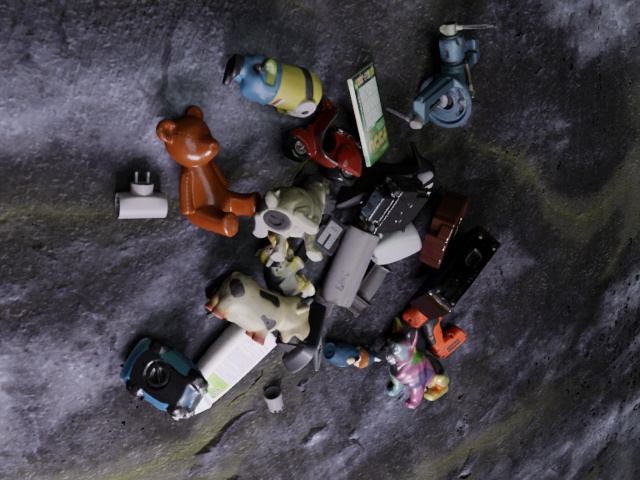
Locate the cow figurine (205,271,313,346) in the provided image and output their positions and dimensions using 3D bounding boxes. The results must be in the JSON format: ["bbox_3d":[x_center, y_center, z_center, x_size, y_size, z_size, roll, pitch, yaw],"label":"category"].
[{"bbox_3d":[-0.100,0.128,1.009,0.195,0.085,0.127,36,83,-20],"label":"cow figurine"}]

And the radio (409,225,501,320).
[{"bbox_3d":[0.317,0.076,1.257,0.073,0.131,0.229,40,72,1],"label":"radio"}]

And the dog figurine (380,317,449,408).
[{"bbox_3d":[0.234,0.292,1.330,0.191,0.109,0.219,-15,113,-25],"label":"dog figurine"}]

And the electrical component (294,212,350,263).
[{"bbox_3d":[-0.002,-0.003,1.107,0.074,0.048,0.119,42,83,-35],"label":"electrical component"}]

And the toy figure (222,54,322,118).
[{"bbox_3d":[-0.076,-0.274,0.939,0.180,0.082,0.089,16,100,-32],"label":"toy figure"}]

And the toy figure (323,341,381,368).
[{"bbox_3d":[0.075,0.266,1.248,0.154,0.064,0.058,20,132,-39],"label":"toy figure"}]

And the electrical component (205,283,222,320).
[{"bbox_3d":[-0.175,0.110,1.045,0.102,0.045,0.078,-17,115,-25],"label":"electrical component"}]

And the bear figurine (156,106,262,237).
[{"bbox_3d":[-0.187,-0.119,0.907,0.120,0.132,0.195,-44,137,-51],"label":"bear figurine"}]

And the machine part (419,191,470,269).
[{"bbox_3d":[0.278,-0.025,1.210,0.179,0.056,0.179,-58,163,-30],"label":"machine part"}]

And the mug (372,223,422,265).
[{"bbox_3d":[0.157,0.001,1.187,0.107,0.081,0.109,-29,127,-11],"label":"mug"}]

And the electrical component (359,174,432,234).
[{"bbox_3d":[0.144,-0.070,1.076,0.134,0.058,0.114,-3,133,-43],"label":"electrical component"}]

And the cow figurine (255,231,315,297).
[{"bbox_3d":[-0.083,0.060,1.073,0.098,0.068,0.167,-32,121,-10],"label":"cow figurine"}]

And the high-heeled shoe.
[{"bbox_3d":[0.142,-0.106,1.144,0.249,0.086,0.145,-35,134,-10],"label":"high-heeled shoe"}]

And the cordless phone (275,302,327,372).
[{"bbox_3d":[-0.028,0.236,1.138,0.089,0.147,0.184,1,129,12],"label":"cordless phone"}]

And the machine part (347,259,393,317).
[{"bbox_3d":[0.104,0.105,1.219,0.084,0.039,0.139,41,86,-30],"label":"machine part"}]

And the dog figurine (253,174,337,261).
[{"bbox_3d":[-0.040,-0.076,0.982,0.172,0.121,0.190,81,18,-50],"label":"dog figurine"}]

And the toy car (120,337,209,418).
[{"bbox_3d":[-0.276,0.253,0.998,0.109,0.162,0.103,-61,171,-4],"label":"toy car"}]

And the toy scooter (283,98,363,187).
[{"bbox_3d":[0.021,-0.191,1.035,0.183,0.075,0.135,24,85,-36],"label":"toy scooter"}]

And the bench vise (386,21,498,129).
[{"bbox_3d":[0.250,-0.310,1.088,0.240,0.129,0.223,-44,146,-32],"label":"bench vise"}]

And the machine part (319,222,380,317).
[{"bbox_3d":[0.062,0.054,1.149,0.079,0.079,0.243,19,98,-35],"label":"machine part"}]
